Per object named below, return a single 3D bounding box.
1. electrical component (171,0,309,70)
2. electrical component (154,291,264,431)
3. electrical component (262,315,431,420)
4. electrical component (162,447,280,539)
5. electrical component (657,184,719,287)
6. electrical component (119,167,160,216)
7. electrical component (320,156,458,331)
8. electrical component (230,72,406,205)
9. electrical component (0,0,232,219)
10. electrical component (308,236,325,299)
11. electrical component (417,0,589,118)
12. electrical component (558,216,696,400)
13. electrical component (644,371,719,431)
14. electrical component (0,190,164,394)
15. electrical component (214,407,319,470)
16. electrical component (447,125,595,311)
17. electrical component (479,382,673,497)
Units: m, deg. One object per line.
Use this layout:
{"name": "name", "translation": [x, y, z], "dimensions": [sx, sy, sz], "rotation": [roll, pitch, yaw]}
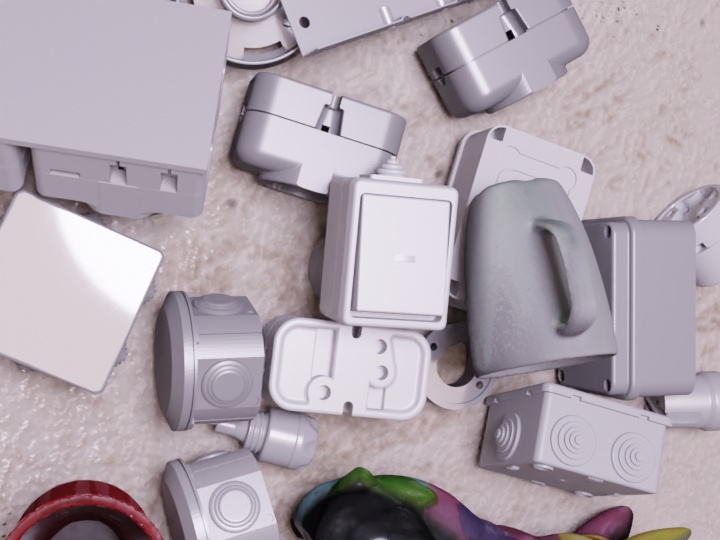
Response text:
{"name": "electrical component", "translation": [-0.065, -0.170, 0.648], "dimensions": [0.099, 0.064, 0.099], "rotation": [-2, 102, -7]}
{"name": "electrical component", "translation": [-0.089, 0.052, 0.622], "dimensions": [0.051, 0.080, 0.080], "rotation": [-1, 90, -20]}
{"name": "electrical component", "translation": [-0.012, 0.058, 0.651], "dimensions": [0.095, 0.059, 0.053], "rotation": [7, 88, -15]}
{"name": "electrical component", "translation": [-0.082, 0.144, 0.624], "dimensions": [0.051, 0.080, 0.080], "rotation": [-13, 93, -20]}
{"name": "electrical component", "translation": [0.231, -0.022, 0.719], "dimensions": [0.055, 0.055, 0.047], "rotation": [-43, 104, -11]}
{"name": "electrical component", "translation": [-0.143, -0.053, 0.626], "dimensions": [0.062, 0.043, 0.043], "rotation": [0, 90, -13]}
{"name": "electrical component", "translation": [0.017, -0.016, 0.604], "dimensions": [0.062, 0.061, 0.096], "rotation": [4, 94, -16]}
{"name": "electrical component", "translation": [-0.027, -0.074, 0.651], "dimensions": [0.095, 0.054, 0.059], "rotation": [16, 86, -14]}
{"name": "electrical component", "translation": [-0.171, -0.096, 0.581], "dimensions": [0.186, 0.060, 0.105], "rotation": [8, 61, -7]}
{"name": "electrical component", "translation": [0.000, 0.000, 0.661], "dimensions": [0.055, 0.047, 0.055], "rotation": [0, 90, -15]}
{"name": "electrical component", "translation": [0.093, -0.138, 0.682], "dimensions": [0.095, 0.054, 0.059], "rotation": [-30, 97, -13]}
{"name": "electrical component", "translation": [0.169, 0.023, 0.690], "dimensions": [0.057, 0.078, 0.113], "rotation": [0, 90, -18]}
{"name": "electrical component", "translation": [0.220, 0.089, 0.724], "dimensions": [0.046, 0.040, 0.040], "rotation": [-1, 90, -9]}
{"name": "electrical component", "translation": [-0.172, 0.012, 0.615], "dimensions": [0.100, 0.048, 0.099], "rotation": [25, 84, -13]}
{"name": "electrical component", "translation": [-0.058, 0.099, 0.653], "dimensions": [0.061, 0.035, 0.035], "rotation": [15, 86, -12]}
{"name": "electrical component", "translation": [0.091, -0.027, 0.680], "dimensions": [0.078, 0.057, 0.113], "rotation": [18, 86, -14]}
{"name": "electrical component", "translation": [0.131, 0.109, 0.670], "dimensions": [0.100, 0.100, 0.048], "rotation": [17, 73, -14]}
